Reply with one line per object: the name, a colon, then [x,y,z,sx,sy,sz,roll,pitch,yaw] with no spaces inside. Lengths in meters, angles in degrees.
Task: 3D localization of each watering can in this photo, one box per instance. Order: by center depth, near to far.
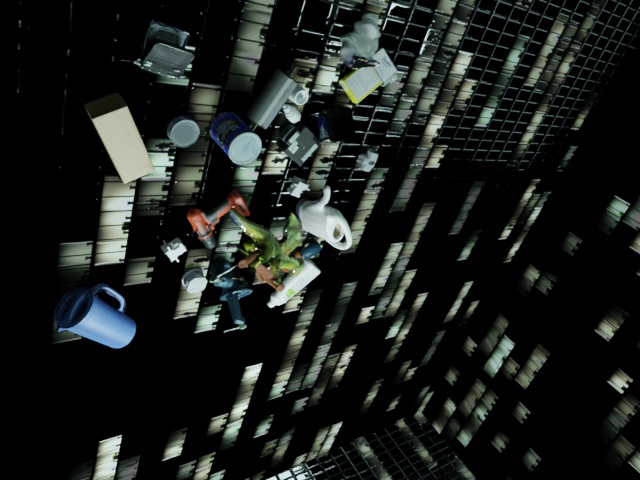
watering can: [0.006,-0.093,1.845,0.106,0.226,0.340,-51,141,-25]

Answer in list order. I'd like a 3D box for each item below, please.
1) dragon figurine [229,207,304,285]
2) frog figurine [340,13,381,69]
dragon figurine: [-0.158,-0.005,1.807,0.247,0.122,0.402,-47,131,-36]
frog figurine: [0.124,-0.618,1.597,0.138,0.122,0.159,-2,90,-28]
